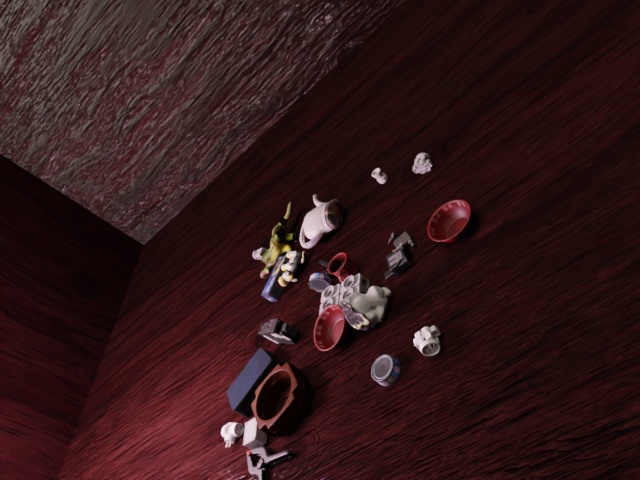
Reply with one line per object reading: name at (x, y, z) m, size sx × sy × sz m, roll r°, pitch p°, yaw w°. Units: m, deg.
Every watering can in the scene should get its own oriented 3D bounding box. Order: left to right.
watering can at (0.007, -0.114, 2.263) m, size 0.222 × 0.103 × 0.356 m, roll -26°, pitch 36°, yaw 37°

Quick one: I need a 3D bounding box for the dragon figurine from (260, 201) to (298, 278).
dragon figurine at (-0.216, 0.016, 2.446) m, size 0.239 × 0.121 × 0.421 m, roll -40°, pitch 27°, yaw 36°

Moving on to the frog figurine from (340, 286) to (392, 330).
frog figurine at (0.157, 0.213, 1.682) m, size 0.138 × 0.120 × 0.162 m, roll 22°, pitch 41°, yaw 38°
